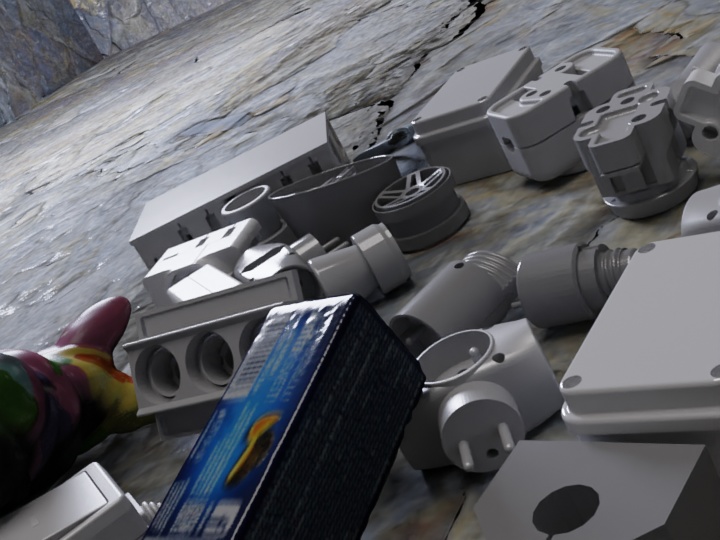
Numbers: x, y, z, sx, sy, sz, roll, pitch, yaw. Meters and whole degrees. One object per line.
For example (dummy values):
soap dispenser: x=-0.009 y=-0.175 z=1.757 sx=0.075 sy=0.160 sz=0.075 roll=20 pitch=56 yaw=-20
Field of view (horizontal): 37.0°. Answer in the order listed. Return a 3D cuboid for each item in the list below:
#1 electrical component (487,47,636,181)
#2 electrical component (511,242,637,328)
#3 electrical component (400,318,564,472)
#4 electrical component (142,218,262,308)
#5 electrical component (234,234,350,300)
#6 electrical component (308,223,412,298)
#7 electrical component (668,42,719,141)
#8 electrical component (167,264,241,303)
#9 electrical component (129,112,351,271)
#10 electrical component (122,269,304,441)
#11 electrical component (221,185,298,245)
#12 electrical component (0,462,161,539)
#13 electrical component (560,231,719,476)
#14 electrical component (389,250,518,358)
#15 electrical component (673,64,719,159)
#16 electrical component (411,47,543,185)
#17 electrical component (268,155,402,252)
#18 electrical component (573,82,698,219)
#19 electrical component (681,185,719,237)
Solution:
electrical component: x=0.144 y=-0.104 z=0.743 sx=0.095 sy=0.059 sz=0.054 roll=-32 pitch=21 yaw=-9
electrical component: x=0.117 y=0.005 z=0.548 sx=0.078 sy=0.040 sz=0.040 roll=-14 pitch=25 yaw=34
electrical component: x=0.053 y=0.064 z=0.485 sx=0.077 sy=0.044 sz=0.079 roll=-26 pitch=21 yaw=8
electrical component: x=-0.115 y=0.005 z=0.828 sx=0.089 sy=0.050 sz=0.055 roll=-19 pitch=22 yaw=24
electrical component: x=-0.043 y=0.000 z=0.758 sx=0.079 sy=0.043 sz=0.077 roll=-34 pitch=21 yaw=-12
electrical component: x=0.000 y=0.000 z=0.703 sx=0.055 sy=0.045 sz=0.045 roll=-30 pitch=21 yaw=-4
electrical component: x=0.216 y=-0.111 z=0.695 sx=0.065 sy=0.044 sz=0.044 roll=-40 pitch=23 yaw=-15
electrical component: x=-0.114 y=0.041 z=0.747 sx=0.076 sy=0.047 sz=0.083 roll=-34 pitch=21 yaw=-15
electrical component: x=-0.099 y=-0.058 z=0.943 sx=0.186 sy=0.060 sz=0.105 roll=-26 pitch=21 yaw=8
electrical component: x=-0.071 y=0.051 z=0.637 sx=0.121 sy=0.078 sz=0.063 roll=-15 pitch=-5 yaw=31
electrical component: x=-0.080 y=-0.034 z=0.869 sx=0.045 sy=0.055 sz=0.045 roll=-25 pitch=21 yaw=10
electrical component: x=-0.140 y=0.139 z=0.531 sx=0.096 sy=0.061 sz=0.062 roll=-36 pitch=22 yaw=-18
electrical component: x=0.137 y=0.036 z=0.426 sx=0.078 sy=0.057 sz=0.113 roll=-10 pitch=27 yaw=40
electrical component: x=0.057 y=0.018 z=0.589 sx=0.043 sy=0.043 sz=0.081 roll=-2 pitch=33 yaw=50
electrical component: x=0.225 y=-0.095 z=0.611 sx=0.078 sy=0.058 sz=0.057 roll=25 pitch=42 yaw=16
electrical component: x=0.099 y=-0.121 z=0.843 sx=0.078 sy=0.057 sz=0.113 roll=-13 pitch=26 yaw=36
electrical component: x=-0.013 y=-0.055 z=0.821 sx=0.099 sy=0.064 sz=0.099 roll=-25 pitch=21 yaw=10
electrical component: x=0.164 y=-0.067 z=0.633 sx=0.058 sy=0.057 sz=0.078 roll=-14 pitch=25 yaw=34
electrical component: x=0.205 y=-0.030 z=0.511 sx=0.077 sy=0.044 sz=0.079 roll=-5 pitch=31 yaw=47
